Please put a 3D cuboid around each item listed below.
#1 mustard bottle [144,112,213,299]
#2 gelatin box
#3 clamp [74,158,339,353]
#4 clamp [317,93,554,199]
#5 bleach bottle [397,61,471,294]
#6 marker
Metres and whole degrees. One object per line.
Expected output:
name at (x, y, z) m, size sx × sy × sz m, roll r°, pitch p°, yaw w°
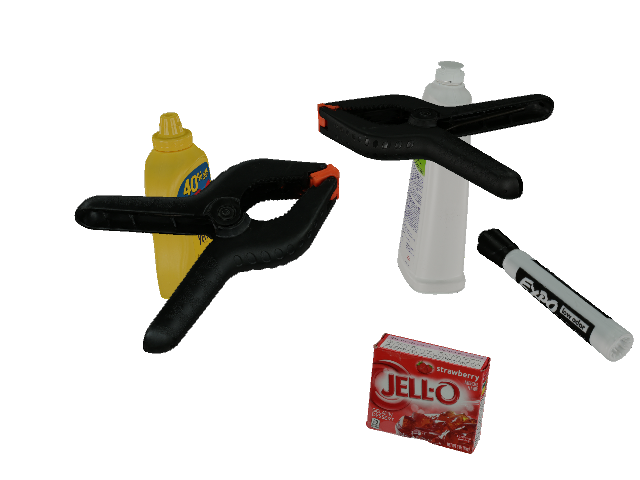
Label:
mustard bottle at (-0.146, -0.040, 1.118) m, size 0.058 × 0.192 × 0.096 m, roll 5°, pitch 26°, yaw 22°
gelatin box at (0.083, 0.119, 0.830) m, size 0.089 × 0.073 × 0.030 m, roll 12°, pitch 22°, yaw 18°
clamp at (-0.070, -0.013, 0.691) m, size 0.171 × 0.120 × 0.039 m, roll -32°, pitch -20°, yaw -23°
clamp at (0.101, -0.101, 0.952) m, size 0.210 × 0.036 × 0.164 m, roll 13°, pitch 36°, yaw 23°
bleach bottle at (0.135, -0.073, 1.196) m, size 0.068 × 0.251 × 0.102 m, roll -1°, pitch 25°, yaw -12°
marker at (0.131, 0.028, 0.617) m, size 0.020 × 0.020 × 0.121 m, roll 0°, pitch 30°, yaw -36°
